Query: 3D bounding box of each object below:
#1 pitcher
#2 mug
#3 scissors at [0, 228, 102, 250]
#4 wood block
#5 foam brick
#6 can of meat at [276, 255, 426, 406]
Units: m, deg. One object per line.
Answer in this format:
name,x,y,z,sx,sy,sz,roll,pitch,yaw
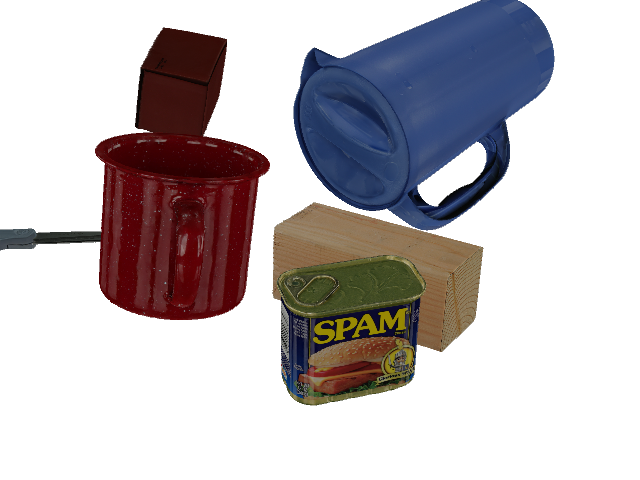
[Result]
pitcher,0.108,-0.125,0.962,0.145,0.149,0.242,24,43,39
mug,-0.075,-0.004,0.571,0.093,0.081,0.117,2,19,-16
scissors,-0.257,0.006,0.871,0.202,0.016,0.096,5,24,7
wood block,0.058,0.036,1.147,0.206,0.091,0.090,16,29,27
foam brick,-0.106,-0.120,0.814,0.053,0.051,0.078,12,35,0
can of meat,0.021,0.065,0.764,0.102,0.084,0.057,-8,33,-15
